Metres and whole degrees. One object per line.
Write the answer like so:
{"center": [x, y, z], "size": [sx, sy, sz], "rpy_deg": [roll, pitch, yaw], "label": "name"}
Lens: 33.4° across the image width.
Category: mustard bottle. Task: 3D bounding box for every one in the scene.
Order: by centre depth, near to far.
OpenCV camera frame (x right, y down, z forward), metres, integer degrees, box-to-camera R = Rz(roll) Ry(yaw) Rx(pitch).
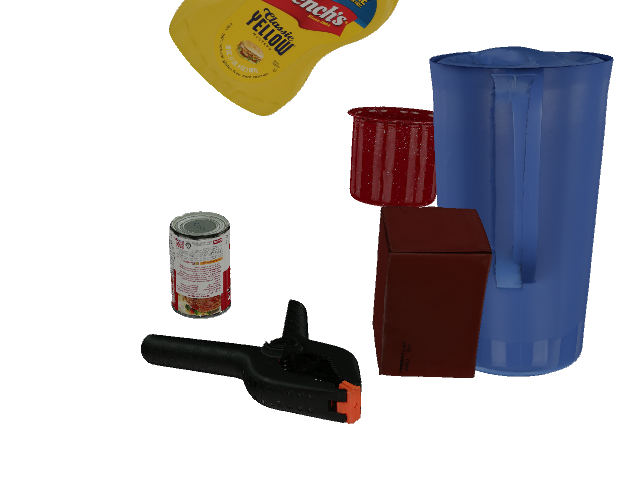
{"center": [-0.004, -0.164, 0.686], "size": [0.096, 0.058, 0.192], "rpy_deg": [42, -53, -20], "label": "mustard bottle"}

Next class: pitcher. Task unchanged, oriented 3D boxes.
{"center": [0.147, -0.022, 0.807], "size": [0.149, 0.243, 0.145], "rpy_deg": [-11, 17, -32], "label": "pitcher"}

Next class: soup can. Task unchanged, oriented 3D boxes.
{"center": [-0.134, 0.027, 1.194], "size": [0.068, 0.102, 0.068], "rpy_deg": [1, 25, -1], "label": "soup can"}

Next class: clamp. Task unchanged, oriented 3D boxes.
{"center": [-0.027, 0.098, 0.890], "size": [0.164, 0.036, 0.210], "rpy_deg": [-17, 23, -39], "label": "clamp"}

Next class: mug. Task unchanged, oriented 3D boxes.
{"center": [0.082, -0.077, 0.990], "size": [0.117, 0.081, 0.093], "rpy_deg": [2, 14, -2], "label": "mug"}

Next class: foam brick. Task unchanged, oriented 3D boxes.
{"center": [0.056, 0.027, 0.559], "size": [0.053, 0.078, 0.051], "rpy_deg": [2, 30, -2], "label": "foam brick"}
